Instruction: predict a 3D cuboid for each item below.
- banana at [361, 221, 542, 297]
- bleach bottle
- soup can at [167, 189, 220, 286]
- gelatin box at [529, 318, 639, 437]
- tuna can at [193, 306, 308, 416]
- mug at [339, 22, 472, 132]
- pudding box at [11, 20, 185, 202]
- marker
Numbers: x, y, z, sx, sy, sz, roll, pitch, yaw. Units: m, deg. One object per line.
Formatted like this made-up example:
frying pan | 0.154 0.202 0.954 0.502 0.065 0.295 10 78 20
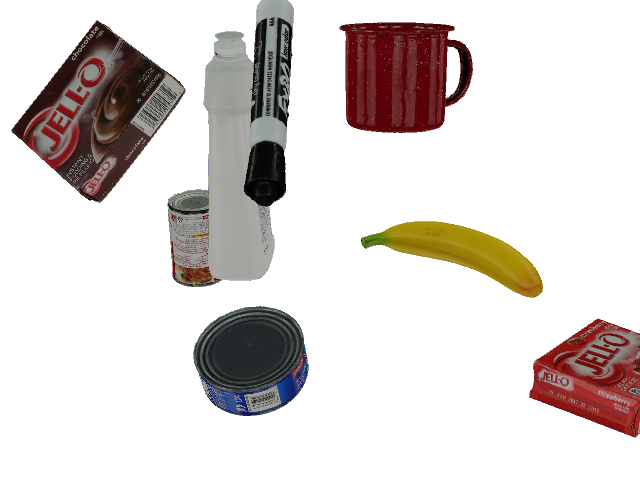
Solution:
banana | 0.138 0.015 1.042 0.198 0.037 0.069 14 42 36
bleach bottle | -0.086 -0.089 1.090 0.068 0.251 0.102 1 27 3
soup can | -0.152 -0.003 1.310 0.068 0.102 0.068 -1 26 0
gelatin box | 0.188 0.085 0.682 0.073 0.030 0.089 20 27 37
tuna can | -0.052 0.093 0.823 0.086 0.034 0.086 -6 42 5
mug | 0.072 -0.135 0.876 0.117 0.081 0.093 -8 17 -25
pudding box | -0.171 -0.099 0.820 0.090 0.113 0.039 38 -2 28
marker | -0.024 -0.067 0.505 0.020 0.121 0.020 1 -34 0
